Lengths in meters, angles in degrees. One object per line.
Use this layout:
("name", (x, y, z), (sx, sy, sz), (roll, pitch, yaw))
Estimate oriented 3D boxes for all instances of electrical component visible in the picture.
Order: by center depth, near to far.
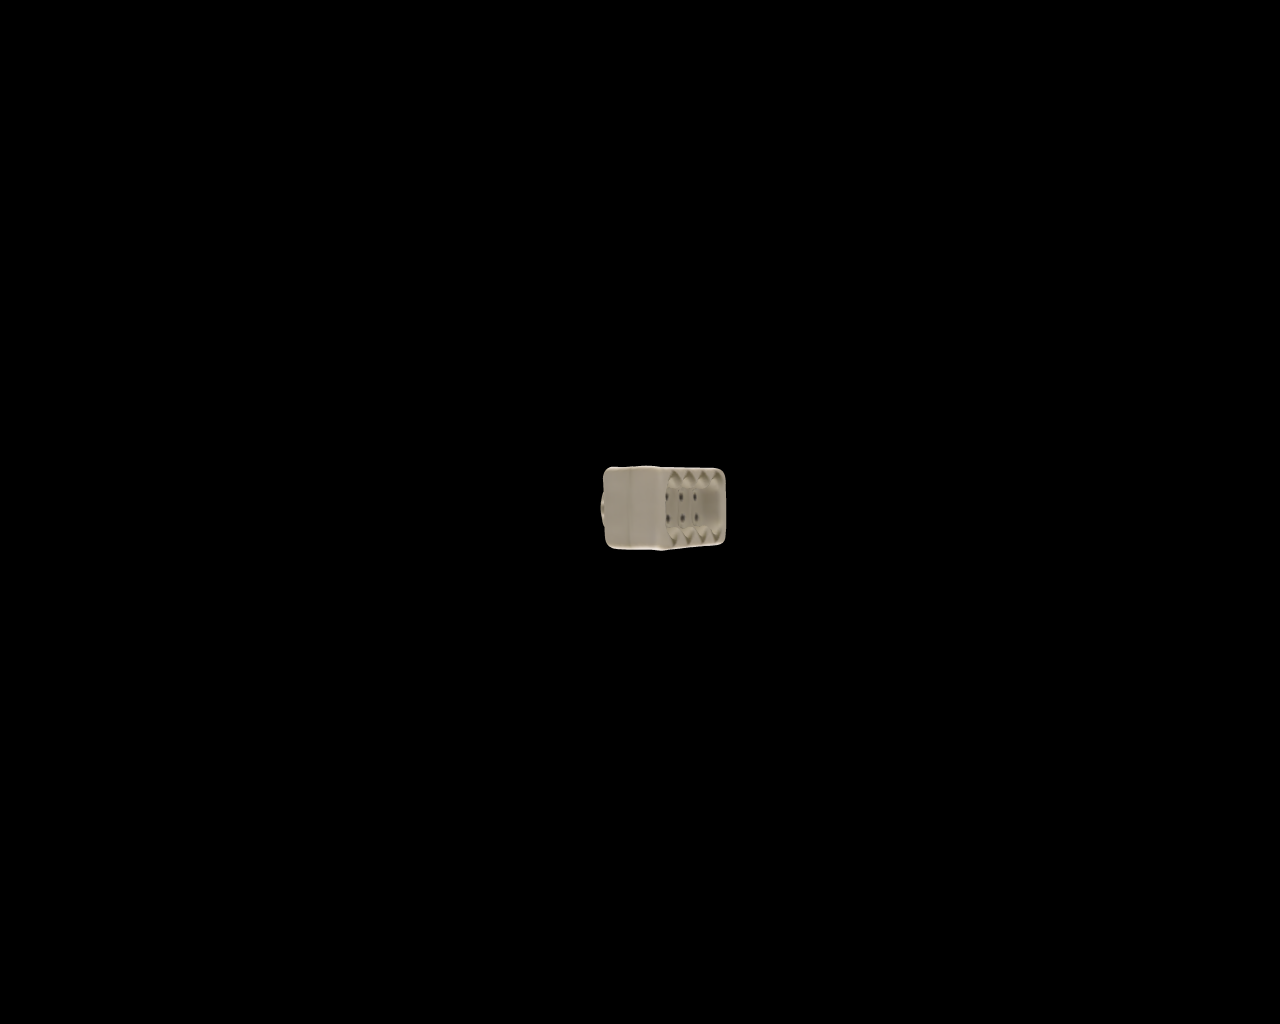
("electrical component", (0.001, -0.003, 0.650), (0.076, 0.047, 0.083), (0, 0, 32))
